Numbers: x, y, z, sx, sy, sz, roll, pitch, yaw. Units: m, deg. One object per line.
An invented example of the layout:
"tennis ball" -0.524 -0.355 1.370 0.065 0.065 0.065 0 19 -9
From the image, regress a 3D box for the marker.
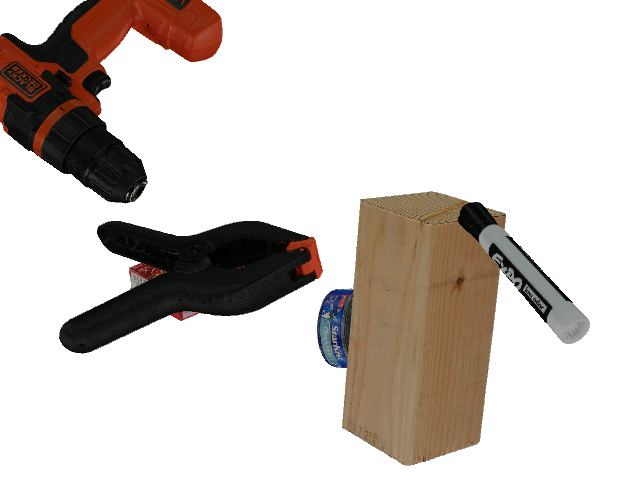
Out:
"marker" 0.115 0.015 0.623 0.020 0.020 0.121 0 35 -29

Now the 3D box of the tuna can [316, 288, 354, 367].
"tuna can" 0.031 0.093 1.135 0.034 0.086 0.086 -1 -1 30

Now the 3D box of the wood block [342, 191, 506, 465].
"wood block" 0.086 0.071 0.905 0.090 0.206 0.090 -8 19 -38

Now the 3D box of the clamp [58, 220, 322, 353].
"clamp" -0.088 0.028 0.699 0.172 0.120 0.039 -3 -45 19

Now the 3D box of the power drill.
"power drill" -0.163 -0.131 0.832 0.187 0.184 0.057 -45 -11 -33

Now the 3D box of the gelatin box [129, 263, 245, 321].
"gelatin box" -0.116 0.034 0.965 0.073 0.030 0.089 24 34 39
